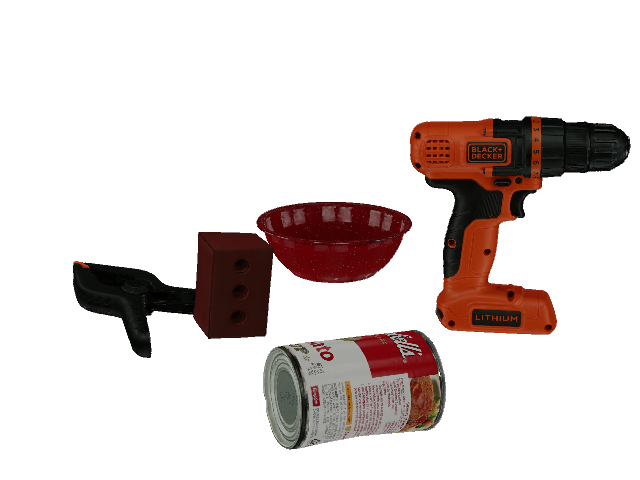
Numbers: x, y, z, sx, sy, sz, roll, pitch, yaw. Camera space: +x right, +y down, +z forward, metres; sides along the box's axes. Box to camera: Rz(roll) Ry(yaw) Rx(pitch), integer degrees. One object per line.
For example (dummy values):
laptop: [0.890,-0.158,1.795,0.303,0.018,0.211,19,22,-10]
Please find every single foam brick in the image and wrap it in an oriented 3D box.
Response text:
foam brick: [-0.073,0.036,0.889,0.053,0.078,0.051,-1,15,-21]

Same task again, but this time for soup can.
soup can: [0.021,0.097,0.699,0.102,0.068,0.069,-4,2,-24]

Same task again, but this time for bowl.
bowl: [0.014,0.005,1.110,0.162,0.055,0.162,0,16,0]

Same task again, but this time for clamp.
clamp: [-0.193,0.065,1.111,0.210,0.036,0.164,16,20,29]

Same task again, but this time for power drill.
power drill: [0.170,-0.015,0.927,0.184,0.188,0.057,2,13,11]
